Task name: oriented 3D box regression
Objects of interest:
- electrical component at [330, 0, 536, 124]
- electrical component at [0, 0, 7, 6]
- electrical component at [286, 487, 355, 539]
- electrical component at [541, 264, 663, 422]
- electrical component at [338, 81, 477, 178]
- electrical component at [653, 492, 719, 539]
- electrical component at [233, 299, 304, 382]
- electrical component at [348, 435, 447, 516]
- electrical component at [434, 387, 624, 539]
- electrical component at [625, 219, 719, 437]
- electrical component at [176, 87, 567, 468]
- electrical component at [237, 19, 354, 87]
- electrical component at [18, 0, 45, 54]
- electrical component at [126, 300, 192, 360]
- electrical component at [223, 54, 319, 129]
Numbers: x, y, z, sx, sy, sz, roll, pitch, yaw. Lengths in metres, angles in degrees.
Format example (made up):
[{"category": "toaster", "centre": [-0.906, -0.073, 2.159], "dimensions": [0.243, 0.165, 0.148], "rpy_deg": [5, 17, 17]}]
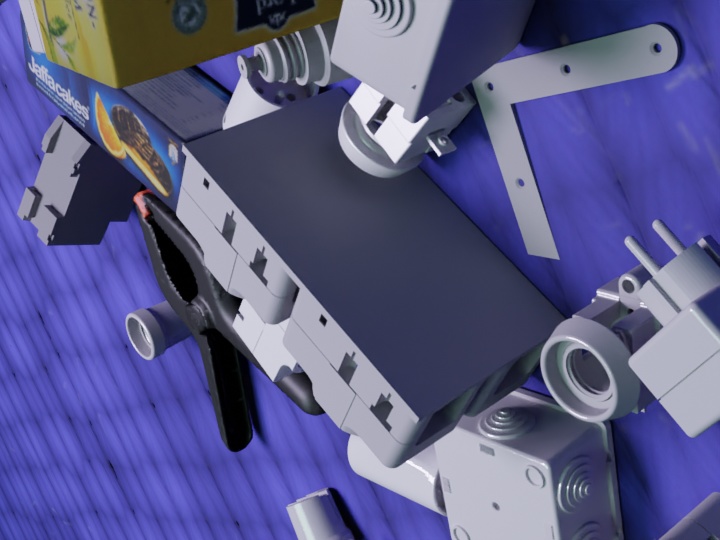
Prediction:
[{"category": "electrical component", "centre": [0.037, -0.121, 0.437], "dimensions": [0.048, 0.100, 0.099], "rpy_deg": [35, 139, 16]}, {"category": "electrical component", "centre": [-0.245, -0.234, 0.738], "dimensions": [0.048, 0.100, 0.099], "rpy_deg": [37, 140, 53]}, {"category": "electrical component", "centre": [-0.030, 0.188, 0.787], "dimensions": [0.040, 0.040, 0.046], "rpy_deg": [-30, 82, 56]}, {"category": "electrical component", "centre": [0.114, 0.037, 0.478], "dimensions": [0.048, 0.055, 0.066], "rpy_deg": [16, 125, 48]}, {"category": "electrical component", "centre": [0.020, -0.078, 0.536], "dimensions": [0.066, 0.048, 0.055], "rpy_deg": [54, 138, 13]}, {"category": "electrical component", "centre": [0.202, 0.196, 0.463], "dimensions": [0.186, 0.060, 0.105], "rpy_deg": [40, 140, 31]}, {"category": "electrical component", "centre": [-0.036, 0.026, 0.676], "dimensions": [0.055, 0.050, 0.089], "rpy_deg": [52, 145, 17]}, {"category": "electrical component", "centre": [0.030, 0.099, 0.641], "dimensions": [0.077, 0.044, 0.079], "rpy_deg": [14, 123, 48]}, {"category": "electrical component", "centre": [0.087, 0.115, 0.572], "dimensions": [0.100, 0.048, 0.099], "rpy_deg": [15, 124, 47]}, {"category": "electrical component", "centre": [0.136, 0.012, 0.423], "dimensions": [0.076, 0.066, 0.047], "rpy_deg": [52, 145, 16]}, {"category": "electrical component", "centre": [0.000, 0.000, 0.560], "dimensions": [0.186, 0.105, 0.060], "rpy_deg": [48, 143, 21]}, {"category": "electrical component", "centre": [-0.024, -0.113, 0.547], "dimensions": [0.040, 0.078, 0.040], "rpy_deg": [52, 153, 40]}, {"category": "electrical component", "centre": [-0.160, -0.169, 0.680], "dimensions": [0.076, 0.083, 0.047], "rpy_deg": [18, 126, 47]}, {"category": "electrical component", "centre": [-0.155, 0.044, 0.851], "dimensions": [0.040, 0.046, 0.040], "rpy_deg": [32, 135, 38]}, {"category": "electrical component", "centre": [-0.057, -0.088, 0.633], "dimensions": [0.043, 0.043, 0.081], "rpy_deg": [55, 146, 13]}]
